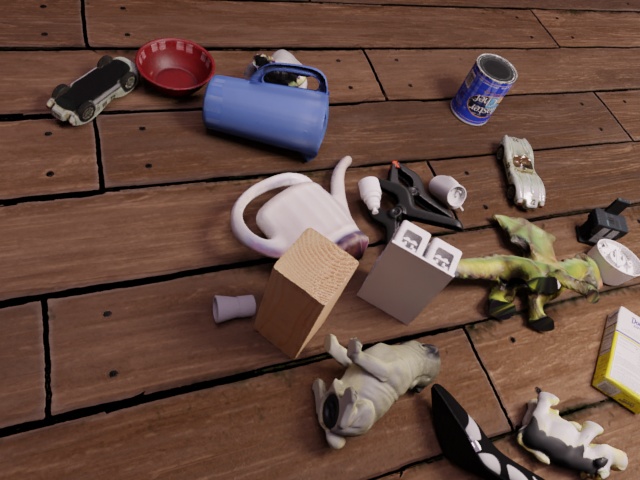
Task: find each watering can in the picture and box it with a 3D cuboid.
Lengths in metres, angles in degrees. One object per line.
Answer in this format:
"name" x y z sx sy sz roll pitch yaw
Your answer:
"watering can" 0.003 -0.048 0.945 0.352 0.102 0.226 -29 69 -40

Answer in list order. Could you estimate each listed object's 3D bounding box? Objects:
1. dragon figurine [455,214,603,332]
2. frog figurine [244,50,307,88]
"dragon figurine" 0.387 0.037 1.016 0.410 0.119 0.248 19 37 -5
"frog figurine" -0.097 -0.358 1.142 0.137 0.121 0.162 3 20 -5
